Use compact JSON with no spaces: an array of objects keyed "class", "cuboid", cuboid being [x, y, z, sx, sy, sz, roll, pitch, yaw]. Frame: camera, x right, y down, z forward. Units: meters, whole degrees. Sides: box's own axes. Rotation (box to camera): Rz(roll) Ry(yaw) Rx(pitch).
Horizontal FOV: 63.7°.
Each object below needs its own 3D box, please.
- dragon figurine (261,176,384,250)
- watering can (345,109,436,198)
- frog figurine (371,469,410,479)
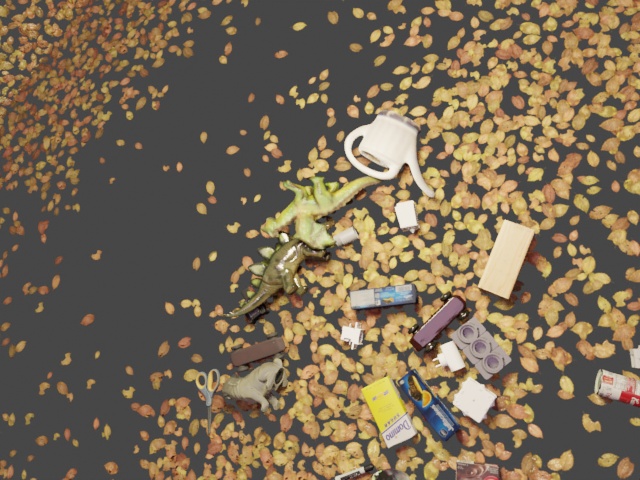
[{"class":"dragon figurine","cuboid":[0.005,-0.083,1.646,0.410,0.120,0.246,-6,71,10]},{"class":"watering can","cuboid":[0.249,-0.283,1.638,0.350,0.103,0.225,28,86,20]},{"class":"frog figurine","cuboid":[0.207,0.723,1.426,0.137,0.124,0.158,-31,106,1]}]
